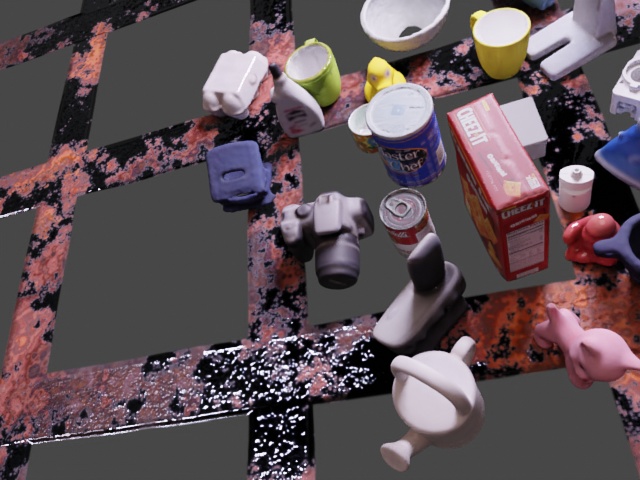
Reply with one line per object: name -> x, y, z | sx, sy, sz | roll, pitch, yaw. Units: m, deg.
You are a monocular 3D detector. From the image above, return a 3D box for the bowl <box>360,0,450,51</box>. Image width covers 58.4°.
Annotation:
bowl -> 0.164, -0.410, 1.069 | 0.167, 0.075, 0.167 | -9, 60, 17

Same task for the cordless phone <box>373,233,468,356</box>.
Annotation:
cordless phone -> 0.122, 0.071, 0.761 | 0.093, 0.185, 0.148 | 31, 78, 32

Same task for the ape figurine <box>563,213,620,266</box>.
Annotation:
ape figurine -> 0.369, -0.006, 0.762 | 0.076, 0.092, 0.077 | -36, 56, 0

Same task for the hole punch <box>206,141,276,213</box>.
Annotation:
hole punch -> -0.143, -0.112, 1.019 | 0.108, 0.091, 0.101 | -10, 60, 16

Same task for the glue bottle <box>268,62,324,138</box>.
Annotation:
glue bottle -> -0.053, -0.249, 1.008 | 0.078, 0.173, 0.037 | -18, 58, 12

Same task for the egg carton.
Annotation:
egg carton -> -0.168, -0.313, 1.149 | 0.107, 0.070, 0.150 | 11, 68, 26

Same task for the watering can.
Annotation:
watering can -> 0.136, 0.193, 0.685 | 0.100, 0.194, 0.173 | 4, 65, 23

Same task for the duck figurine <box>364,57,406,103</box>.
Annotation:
duck figurine -> 0.110, -0.288, 1.018 | 0.077, 0.086, 0.104 | -18, 58, 12

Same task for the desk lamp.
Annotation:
desk lamp -> 0.419, -0.388, 0.874 | 0.203, 0.214, 0.117 | -32, 56, 3

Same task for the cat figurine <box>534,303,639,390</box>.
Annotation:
cat figurine -> 0.320, 0.127, 0.694 | 0.067, 0.118, 0.127 | -38, 56, -1

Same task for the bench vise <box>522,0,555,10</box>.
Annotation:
bench vise -> 0.309, -0.507, 0.977 | 0.206, 0.220, 0.121 | 22, 73, 30

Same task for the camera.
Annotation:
camera -> 0.008, 0.003, 0.892 | 0.143, 0.101, 0.137 | -9, 60, 17

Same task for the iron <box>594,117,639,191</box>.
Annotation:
iron -> 0.497, -0.120, 0.744 | 0.257, 0.142, 0.119 | 17, 71, 28

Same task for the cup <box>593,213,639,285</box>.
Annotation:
cup -> 0.410, 0.023, 0.729 | 0.117, 0.095, 0.091 | -4, 62, 19
